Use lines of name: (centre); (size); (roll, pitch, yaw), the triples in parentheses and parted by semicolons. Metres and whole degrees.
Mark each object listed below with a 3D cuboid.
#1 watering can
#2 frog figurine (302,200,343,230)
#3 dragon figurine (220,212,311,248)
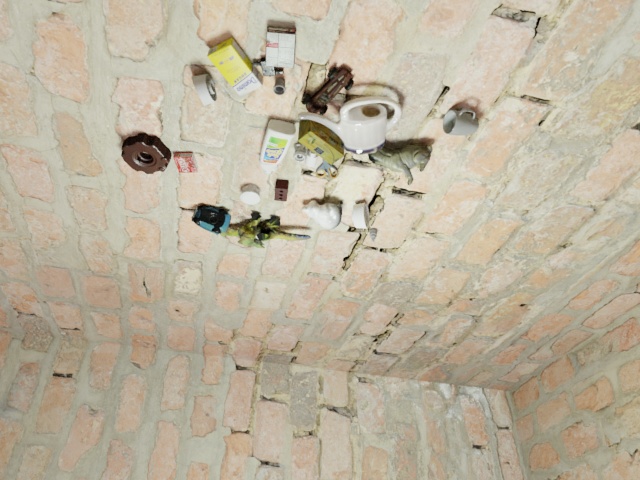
watering can: (0.107, -0.388, 1.750); (0.348, 0.106, 0.219); (-9, 143, 0)
frog figurine: (0.006, -0.107, 2.134); (0.159, 0.124, 0.136); (4, 164, -23)
dragon figurine: (-0.266, -0.018, 2.307); (0.409, 0.124, 0.239); (15, 159, -14)
